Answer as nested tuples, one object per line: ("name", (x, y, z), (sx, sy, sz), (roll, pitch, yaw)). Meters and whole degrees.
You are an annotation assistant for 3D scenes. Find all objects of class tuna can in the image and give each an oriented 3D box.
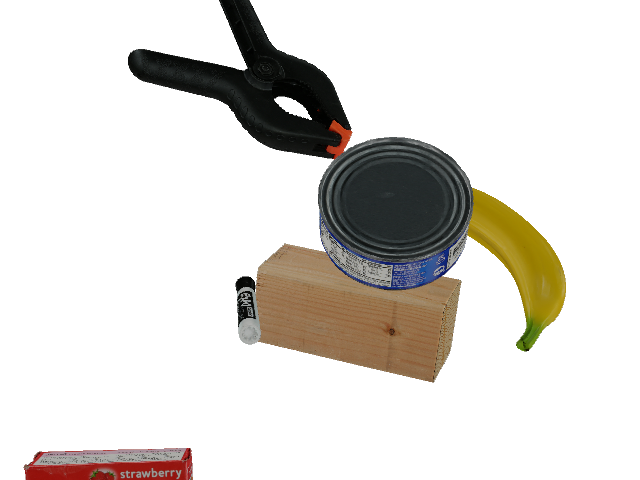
("tuna can", (0.041, -0.015, 0.599), (0.086, 0.086, 0.034), (0, -35, 1))

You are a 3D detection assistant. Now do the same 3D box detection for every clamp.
("clamp", (-0.045, -0.128, 0.805), (0.171, 0.120, 0.039), (31, -25, 0))

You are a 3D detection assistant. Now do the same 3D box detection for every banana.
("banana", (0.137, 0.002, 0.842), (0.069, 0.037, 0.198), (-17, 44, -18))

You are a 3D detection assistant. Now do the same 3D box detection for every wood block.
("wood block", (0.039, 0.077, 1.168), (0.206, 0.091, 0.090), (12, 22, 16))

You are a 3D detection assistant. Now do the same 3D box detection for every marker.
("marker", (-0.065, 0.060, 0.952), (0.020, 0.020, 0.121), (0, 18, -6))

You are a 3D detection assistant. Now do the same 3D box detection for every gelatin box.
("gelatin box", (-0.114, 0.153, 0.581), (0.089, 0.073, 0.030), (-2, 5, 0))
